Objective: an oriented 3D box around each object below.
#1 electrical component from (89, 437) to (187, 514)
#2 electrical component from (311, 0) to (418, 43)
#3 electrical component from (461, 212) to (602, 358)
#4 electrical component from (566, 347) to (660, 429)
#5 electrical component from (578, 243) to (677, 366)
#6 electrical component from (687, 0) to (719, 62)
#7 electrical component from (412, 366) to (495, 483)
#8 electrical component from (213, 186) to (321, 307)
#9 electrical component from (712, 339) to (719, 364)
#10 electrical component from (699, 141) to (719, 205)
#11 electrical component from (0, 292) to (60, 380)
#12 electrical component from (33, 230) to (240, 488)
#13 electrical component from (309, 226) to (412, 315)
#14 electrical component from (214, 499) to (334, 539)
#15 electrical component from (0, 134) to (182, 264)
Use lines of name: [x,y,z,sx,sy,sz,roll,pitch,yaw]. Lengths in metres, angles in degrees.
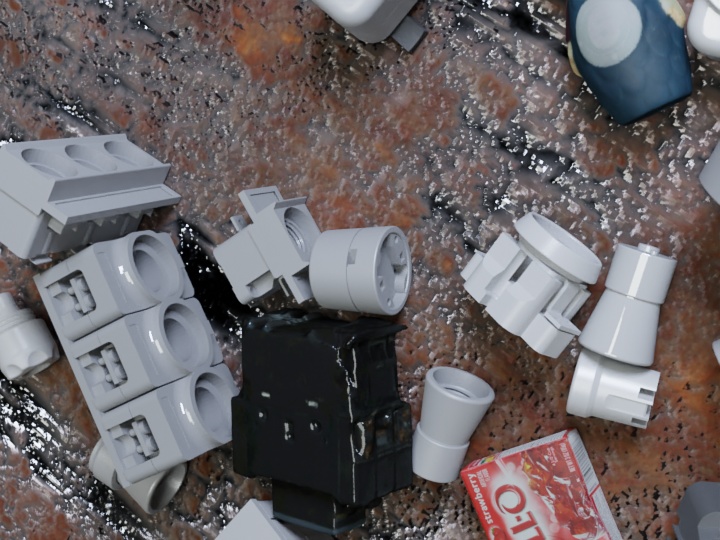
electrical component: [-0.158,0.140,0.764,0.055,0.045,0.045,29,107,18]
electrical component: [0.013,-0.187,0.632,0.054,0.059,0.095,43,101,12]
electrical component: [0.103,0.004,0.626,0.057,0.058,0.078,-55,49,16]
electrical component: [0.148,0.070,0.628,0.046,0.040,0.040,14,102,15]
electrical component: [0.156,0.017,0.617,0.044,0.044,0.065,19,99,20]
electrical component: [0.209,-0.155,0.561,0.054,0.059,0.095,19,104,20]
electrical component: [0.053,0.099,0.671,0.044,0.044,0.065,24,110,19]
electrical component: [-0.057,-0.011,0.703,0.064,0.042,0.081,-33,83,27]
electrical component: [0.227,0.053,0.584,0.047,0.055,0.055,-31,84,20]
electrical component: [0.225,-0.035,0.546,0.108,0.108,0.060,38,115,15]
electrical component: [-0.253,0.047,0.794,0.043,0.043,0.062,-32,82,23]
electrical component: [-0.140,0.055,0.720,0.062,0.089,0.150,-26,86,24]
electrical component: [0.000,0.000,0.674,0.047,0.055,0.055,1,97,27]
electrical component: [-0.077,0.236,0.716,0.150,0.062,0.089,-49,62,12]
electrical component: [-0.187,-0.049,0.710,0.079,0.121,0.063,34,111,16]
